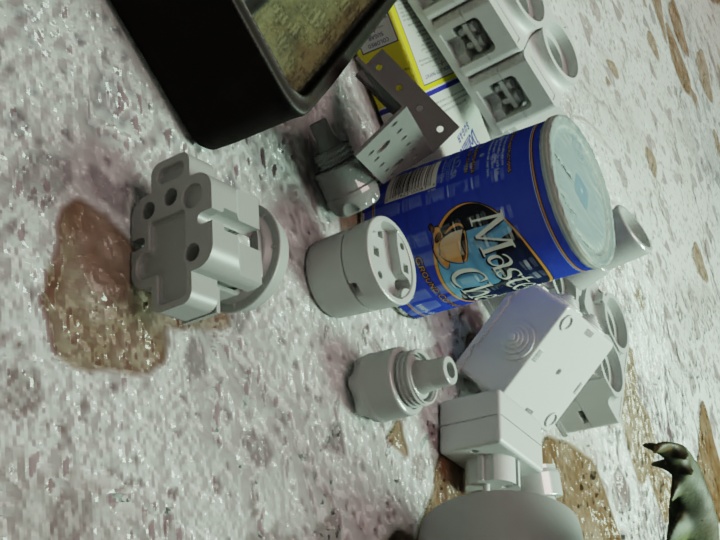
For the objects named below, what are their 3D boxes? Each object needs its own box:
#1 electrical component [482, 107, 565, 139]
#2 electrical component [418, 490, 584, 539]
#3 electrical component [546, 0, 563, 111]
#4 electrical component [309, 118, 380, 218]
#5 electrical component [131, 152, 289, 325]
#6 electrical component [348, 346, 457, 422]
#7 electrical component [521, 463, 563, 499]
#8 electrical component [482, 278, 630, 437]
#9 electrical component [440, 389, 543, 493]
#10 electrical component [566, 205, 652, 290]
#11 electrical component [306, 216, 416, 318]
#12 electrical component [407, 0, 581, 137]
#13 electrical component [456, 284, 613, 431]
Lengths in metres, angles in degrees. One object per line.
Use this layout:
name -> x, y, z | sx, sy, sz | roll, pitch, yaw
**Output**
electrical component -> 0.135, -0.110, 0.925 | 0.150, 0.062, 0.089 | 39, 44, -45
electrical component -> 0.085, 0.173, 0.650 | 0.108, 0.108, 0.060 | 46, 32, -38
electrical component -> 0.140, -0.219, 0.991 | 0.089, 0.062, 0.150 | 29, 51, -51
electrical component -> -0.014, -0.066, 0.679 | 0.061, 0.035, 0.035 | 64, 30, -10
electrical component -> -0.072, -0.011, 0.527 | 0.057, 0.058, 0.078 | 24, 54, -50
electrical component -> 0.028, 0.067, 0.649 | 0.043, 0.062, 0.043 | 35, 46, -48
electrical component -> 0.126, 0.171, 0.778 | 0.045, 0.045, 0.055 | 21, 57, -54
electrical component -> 0.167, 0.034, 0.905 | 0.186, 0.060, 0.105 | 57, 33, -26
electrical component -> 0.091, 0.132, 0.736 | 0.066, 0.047, 0.076 | 39, 43, -44
electrical component -> 0.186, -0.014, 0.830 | 0.044, 0.065, 0.044 | 40, 28, -26
electrical component -> 0.000, 0.000, 0.653 | 0.055, 0.047, 0.055 | 35, 46, -47
electrical component -> 0.097, -0.190, 0.791 | 0.150, 0.062, 0.089 | 53, 37, -21
electrical component -> 0.130, 0.063, 0.791 | 0.048, 0.099, 0.100 | 38, 2, 43
